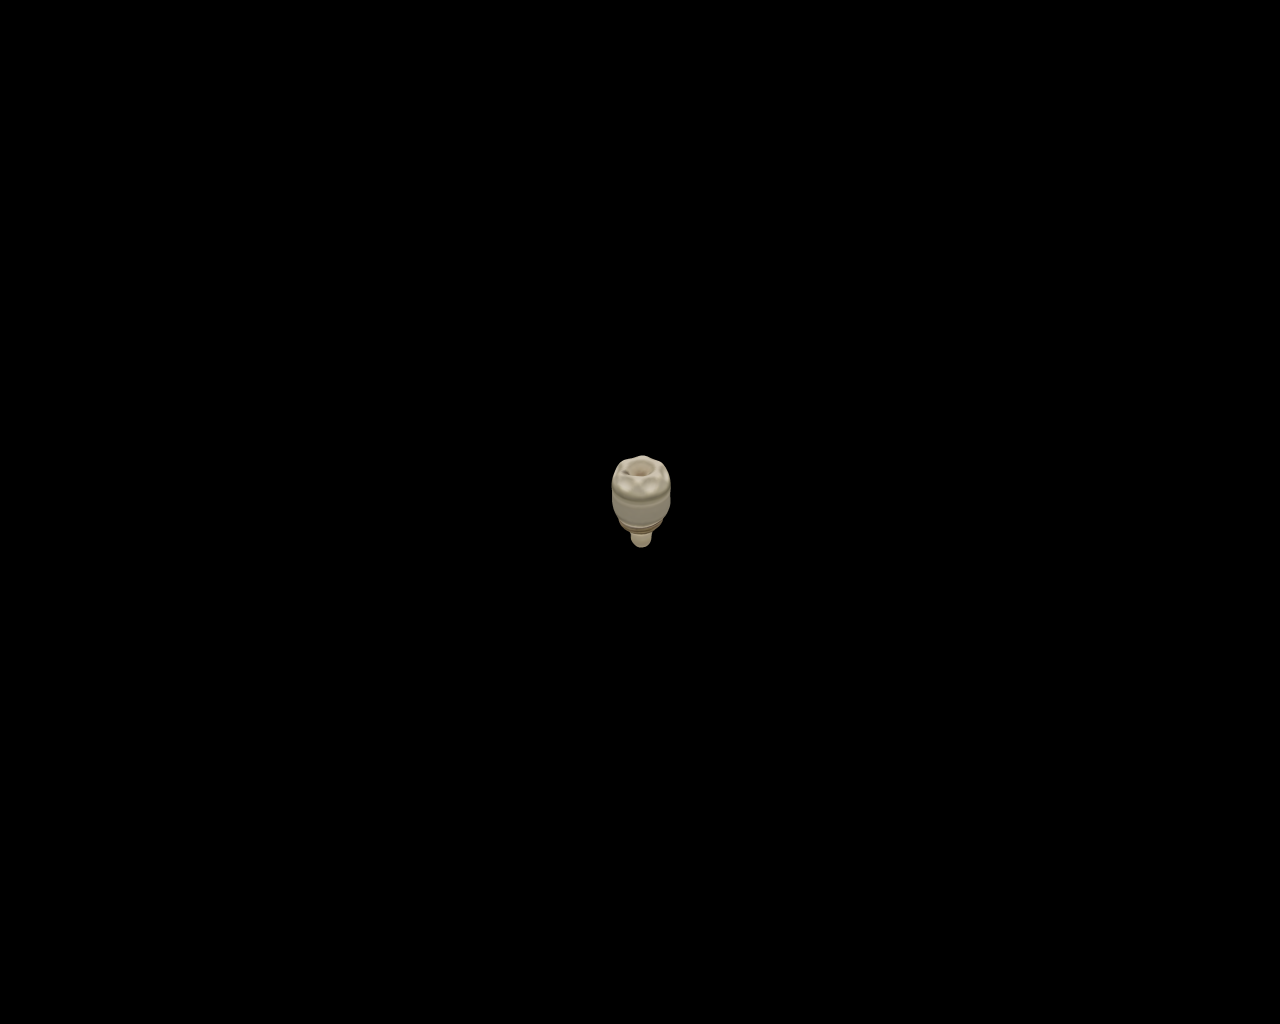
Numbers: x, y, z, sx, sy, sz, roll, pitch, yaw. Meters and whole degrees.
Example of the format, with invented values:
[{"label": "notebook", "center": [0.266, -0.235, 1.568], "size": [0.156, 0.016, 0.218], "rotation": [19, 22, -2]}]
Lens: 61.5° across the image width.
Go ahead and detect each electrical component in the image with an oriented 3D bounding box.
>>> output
[{"label": "electrical component", "center": [0.001, -0.003, 0.650], "size": [0.035, 0.061, 0.035], "rotation": [0, 38, 0]}]
